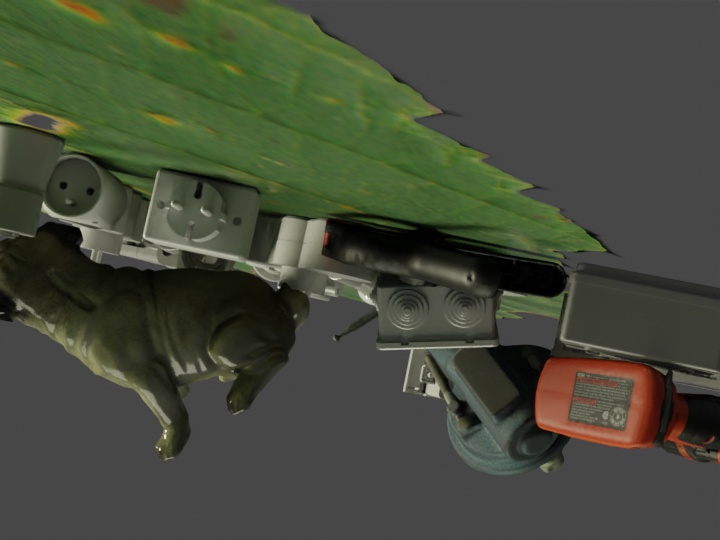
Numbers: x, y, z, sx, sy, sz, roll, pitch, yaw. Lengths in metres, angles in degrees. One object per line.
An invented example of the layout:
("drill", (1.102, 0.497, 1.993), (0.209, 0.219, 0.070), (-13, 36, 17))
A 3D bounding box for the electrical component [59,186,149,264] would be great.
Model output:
("electrical component", (-0.219, -0.034, 0.915), (0.052, 0.073, 0.138), (12, 176, -1))

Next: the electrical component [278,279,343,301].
("electrical component", (-0.039, 0.008, 1.183), (0.076, 0.047, 0.083), (11, 176, 15))

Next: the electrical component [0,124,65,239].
("electrical component", (-0.209, -0.052, 0.656), (0.044, 0.065, 0.044), (12, 176, 1))

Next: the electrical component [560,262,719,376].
("electrical component", (0.199, 0.037, 0.750), (0.109, 0.056, 0.109), (11, 176, 14))

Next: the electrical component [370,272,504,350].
("electrical component", (0.057, 0.023, 0.803), (0.100, 0.048, 0.099), (-2, -168, 5))

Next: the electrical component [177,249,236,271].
("electrical component", (-0.120, -0.019, 0.868), (0.042, 0.081, 0.063), (12, -161, -2))

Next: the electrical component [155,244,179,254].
("electrical component", (-0.158, -0.037, 0.900), (0.043, 0.043, 0.062), (12, 175, 5))

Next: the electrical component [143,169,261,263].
("electrical component", (-0.104, -0.036, 0.693), (0.066, 0.047, 0.076), (12, 177, 1))

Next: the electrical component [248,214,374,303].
("electrical component", (-0.042, -0.001, 0.836), (0.052, 0.073, 0.138), (15, 176, -37))

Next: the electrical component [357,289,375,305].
("electrical component", (0.018, 0.017, 1.165), (0.043, 0.043, 0.062), (13, 178, -11))

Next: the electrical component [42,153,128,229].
("electrical component", (-0.209, -0.057, 0.749), (0.079, 0.043, 0.077), (12, 176, 0))

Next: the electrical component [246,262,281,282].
("electrical component", (-0.072, -0.017, 0.930), (0.066, 0.048, 0.055), (12, 169, 3))

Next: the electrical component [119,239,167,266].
("electrical component", (-0.194, -0.030, 1.080), (0.056, 0.050, 0.089), (11, 177, 18))

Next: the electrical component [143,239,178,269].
("electrical component", (-0.152, -0.024, 0.990), (0.078, 0.058, 0.057), (11, 174, 7))

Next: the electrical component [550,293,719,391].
("electrical component", (0.245, 0.057, 0.866), (0.150, 0.061, 0.089), (9, 175, 39))

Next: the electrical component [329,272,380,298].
("electrical component", (0.000, 0.000, 0.984), (0.044, 0.044, 0.065), (9, 170, 45))

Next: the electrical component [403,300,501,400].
("electrical component", (0.095, 0.066, 1.039), (0.079, 0.121, 0.063), (13, 175, -17))
